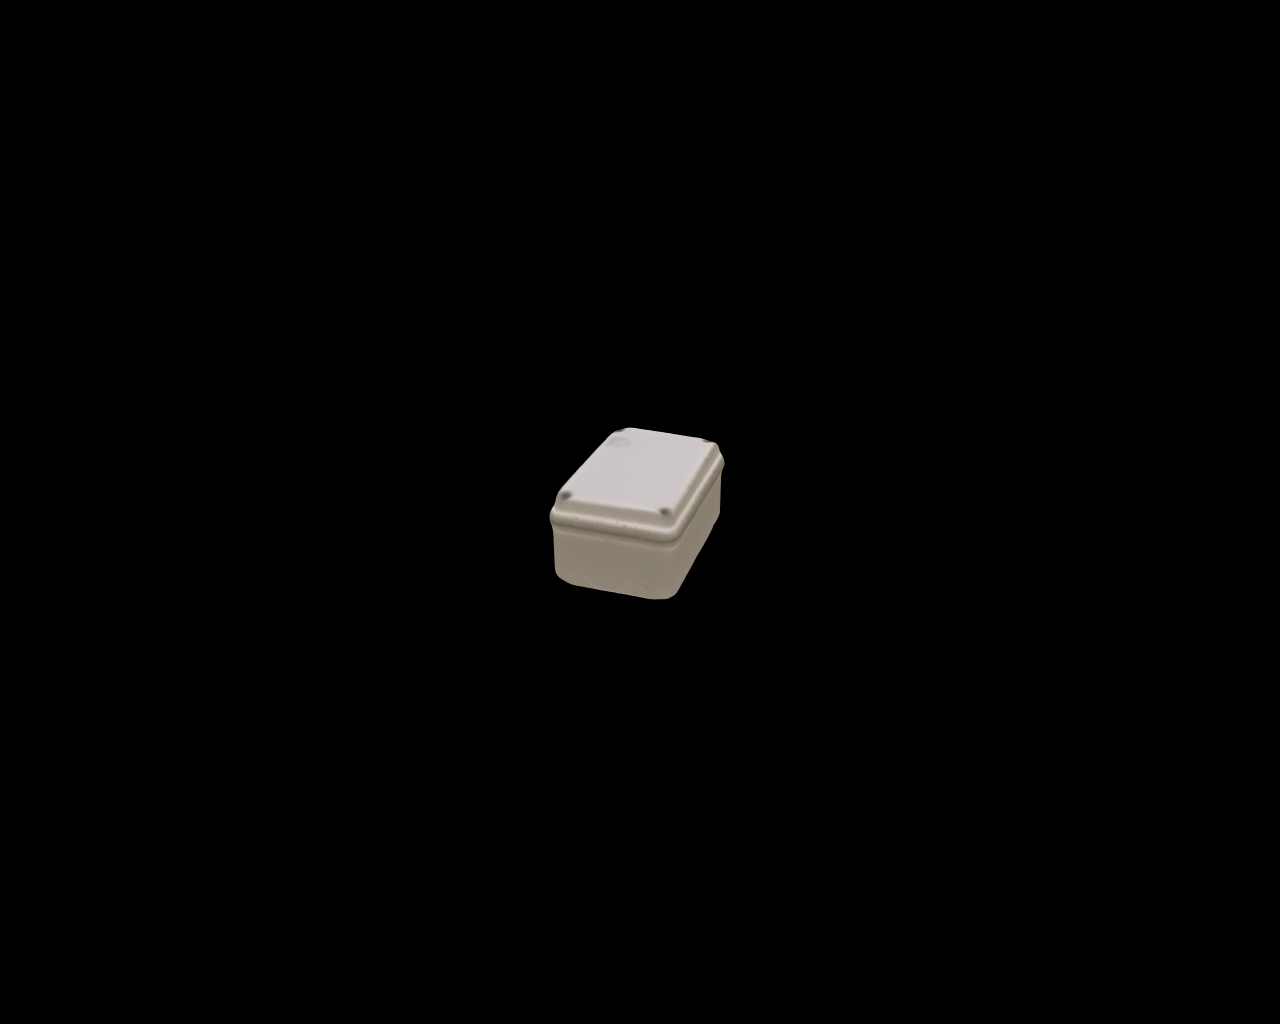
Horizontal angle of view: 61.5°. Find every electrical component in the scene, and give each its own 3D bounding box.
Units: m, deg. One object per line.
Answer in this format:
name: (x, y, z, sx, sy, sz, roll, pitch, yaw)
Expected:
electrical component: (0.001, -0.003, 0.650, 0.078, 0.057, 0.113, 9, 30, 17)
